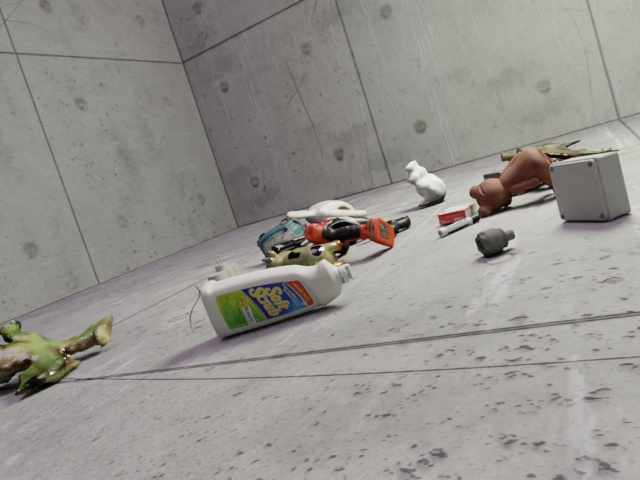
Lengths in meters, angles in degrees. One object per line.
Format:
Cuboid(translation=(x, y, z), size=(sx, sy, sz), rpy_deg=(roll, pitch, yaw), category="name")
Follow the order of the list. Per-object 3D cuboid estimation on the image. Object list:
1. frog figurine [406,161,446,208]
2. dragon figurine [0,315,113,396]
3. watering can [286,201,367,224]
Cuboid(translation=(0.360, -0.198, 1.754), size=(0.122, 0.159, 0.139), rpy_deg=(-12, 8, 35), category="frog figurine")
Cuboid(translation=(-0.594, 0.245, 0.998), size=(0.242, 0.121, 0.415), rpy_deg=(-3, 16, 36), category="dragon figurine")
Cuboid(translation=(0.006, -0.099, 1.966), size=(0.348, 0.104, 0.224), rpy_deg=(-2, 1, -24), category="watering can")
